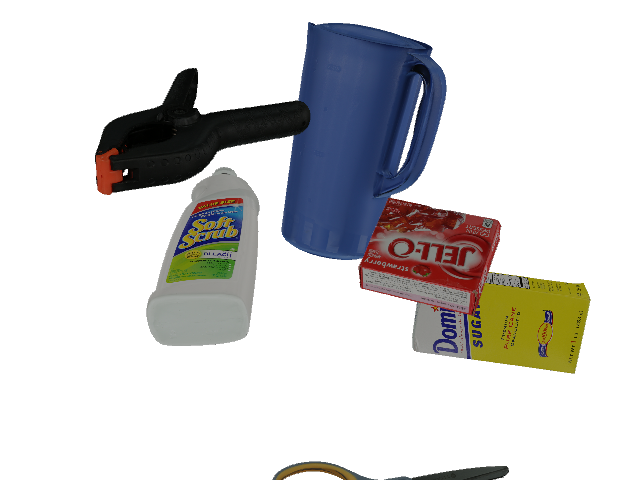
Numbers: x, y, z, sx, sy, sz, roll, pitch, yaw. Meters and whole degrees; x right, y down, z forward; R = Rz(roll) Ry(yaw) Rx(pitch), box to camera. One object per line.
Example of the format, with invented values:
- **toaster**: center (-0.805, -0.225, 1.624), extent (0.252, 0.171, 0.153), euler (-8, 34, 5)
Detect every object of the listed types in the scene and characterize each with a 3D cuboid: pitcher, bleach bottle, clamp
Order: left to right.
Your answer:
- **clamp**: center (-0.104, -0.082, 0.766), extent (0.120, 0.039, 0.171), euler (21, 34, 38)
- **bleach bottle**: center (-0.117, 0.003, 1.122), extent (0.102, 0.068, 0.251), euler (-3, 37, 1)
- **pitcher**: center (0.038, -0.104, 1.138), extent (0.145, 0.243, 0.149), euler (9, 17, -5)

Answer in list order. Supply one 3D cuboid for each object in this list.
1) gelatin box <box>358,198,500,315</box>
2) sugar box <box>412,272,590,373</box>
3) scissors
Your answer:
- **gelatin box**: center (0.081, 0.010, 0.787), extent (0.089, 0.073, 0.030), euler (13, -40, 16)
- **sugar box**: center (0.190, 0.083, 1.142), extent (0.176, 0.093, 0.048), euler (6, 21, 2)
- **scissors**: center (0.060, 0.216, 0.853), extent (0.201, 0.096, 0.016), euler (5, -45, -6)
